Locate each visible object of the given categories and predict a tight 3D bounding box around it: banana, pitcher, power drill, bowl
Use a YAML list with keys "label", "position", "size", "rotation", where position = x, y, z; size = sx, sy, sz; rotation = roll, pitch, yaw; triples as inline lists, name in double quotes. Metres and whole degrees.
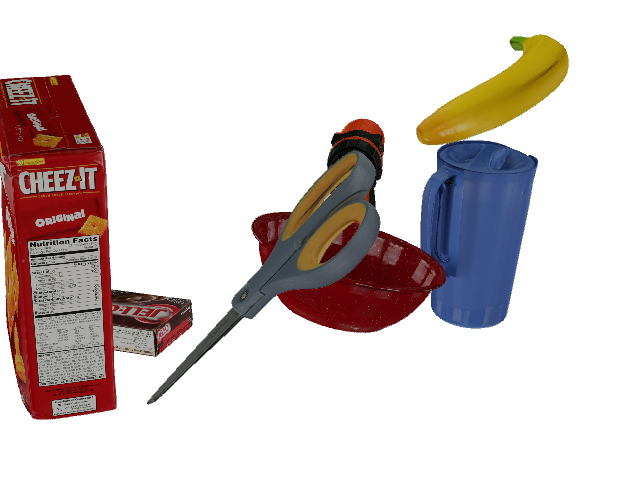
- label: "banana"
  position: [0.146, -0.119, 0.824]
  size: [0.070, 0.037, 0.197]
  rotation: [-11, 21, 39]
- label: "pitcher"
  position: [0.206, -0.005, 1.450]
  size: [0.149, 0.243, 0.145]
  rotation: [5, 23, 3]
- label: "power drill"
  position: [0.036, -0.015, 1.052]
  size: [0.057, 0.188, 0.184]
  rotation: [4, 20, 8]
- label: "bowl"
  position: [0.017, 0.030, 0.859]
  size: [0.162, 0.055, 0.162]
  rotation: [14, 16, -4]

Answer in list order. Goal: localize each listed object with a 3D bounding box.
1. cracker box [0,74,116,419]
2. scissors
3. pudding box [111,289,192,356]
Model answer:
- label: "cracker box"
  position: [-0.205, 0.002, 0.808]
  size: [0.072, 0.214, 0.164]
  rotation: [-7, 28, -19]
- label: "scissors"
  position: [-0.031, 0.036, 0.610]
  size: [0.016, 0.202, 0.096]
  rotation: [36, 5, -26]
- label: "pudding box"
  position: [-0.213, 0.091, 1.202]
  size: [0.114, 0.039, 0.090]
  rotation: [4, 18, 19]
